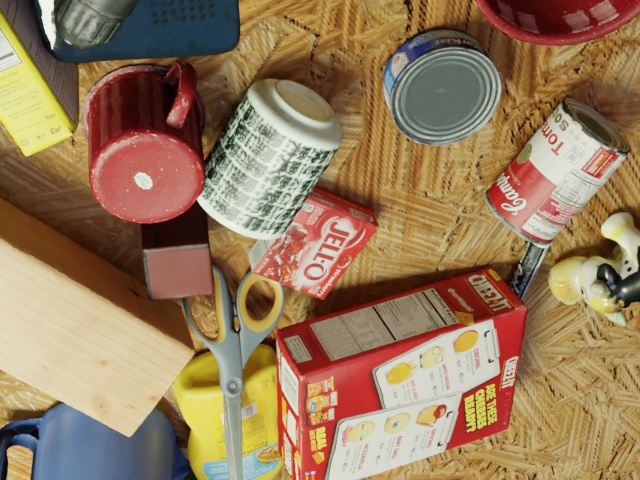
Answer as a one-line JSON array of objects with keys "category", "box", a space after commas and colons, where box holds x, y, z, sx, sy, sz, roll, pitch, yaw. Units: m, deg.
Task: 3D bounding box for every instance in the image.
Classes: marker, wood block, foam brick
[{"category": "marker", "box": [0.181, 0.036, 0.960, 0.020, 0.020, 0.121, 5, 127, -16]}, {"category": "wood block", "box": [-0.208, 0.052, 0.817, 0.205, 0.091, 0.090, 34, 99, -25]}, {"category": "foam brick", "box": [-0.112, 0.001, 0.832, 0.053, 0.078, 0.051, -6, 130, -5]}]

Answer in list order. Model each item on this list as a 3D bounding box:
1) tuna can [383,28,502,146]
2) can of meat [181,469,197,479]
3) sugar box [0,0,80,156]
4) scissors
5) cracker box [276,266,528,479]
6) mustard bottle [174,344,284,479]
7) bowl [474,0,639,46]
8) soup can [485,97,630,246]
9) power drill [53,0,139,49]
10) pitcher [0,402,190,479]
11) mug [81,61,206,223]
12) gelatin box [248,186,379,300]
[{"category": "tuna can", "box": [0.091, -0.116, 0.807, 0.086, 0.034, 0.086, -6, 130, -7]}, {"category": "can of meat", "box": [-0.126, 0.277, 1.068, 0.102, 0.057, 0.084, 31, 116, -31]}, {"category": "sugar box", "box": [-0.213, -0.149, 0.678, 0.048, 0.093, 0.176, -24, 129, 7]}, {"category": "scissors", "box": [-0.059, 0.110, 0.913, 0.096, 0.016, 0.202, -20, 101, -15]}, {"category": "cracker box", "box": [0.068, 0.126, 0.952, 0.213, 0.072, 0.164, -15, 132, -17]}, {"category": "mustard bottle", "box": [-0.077, 0.185, 1.001, 0.096, 0.058, 0.192, -16, 131, -15]}, {"category": "bowl", "box": [0.170, -0.216, 0.727, 0.162, 0.055, 0.162, -6, 130, -7]}, {"category": "soup can", "box": [0.190, -0.054, 0.856, 0.068, 0.068, 0.102, 22, 121, -27]}, {"category": "power drill", "box": [-0.152, -0.209, 0.574, 0.187, 0.057, 0.185, 24, 119, -28]}, {"category": "pitcher", "box": [-0.203, 0.261, 0.918, 0.149, 0.243, 0.145, -15, 132, 9]}, {"category": "mug", "box": [-0.119, -0.074, 0.765, 0.093, 0.081, 0.117, 23, 121, -27]}, {"category": "gelatin box", "box": [-0.006, 0.001, 0.884, 0.073, 0.030, 0.089, 22, 121, -27]}]
